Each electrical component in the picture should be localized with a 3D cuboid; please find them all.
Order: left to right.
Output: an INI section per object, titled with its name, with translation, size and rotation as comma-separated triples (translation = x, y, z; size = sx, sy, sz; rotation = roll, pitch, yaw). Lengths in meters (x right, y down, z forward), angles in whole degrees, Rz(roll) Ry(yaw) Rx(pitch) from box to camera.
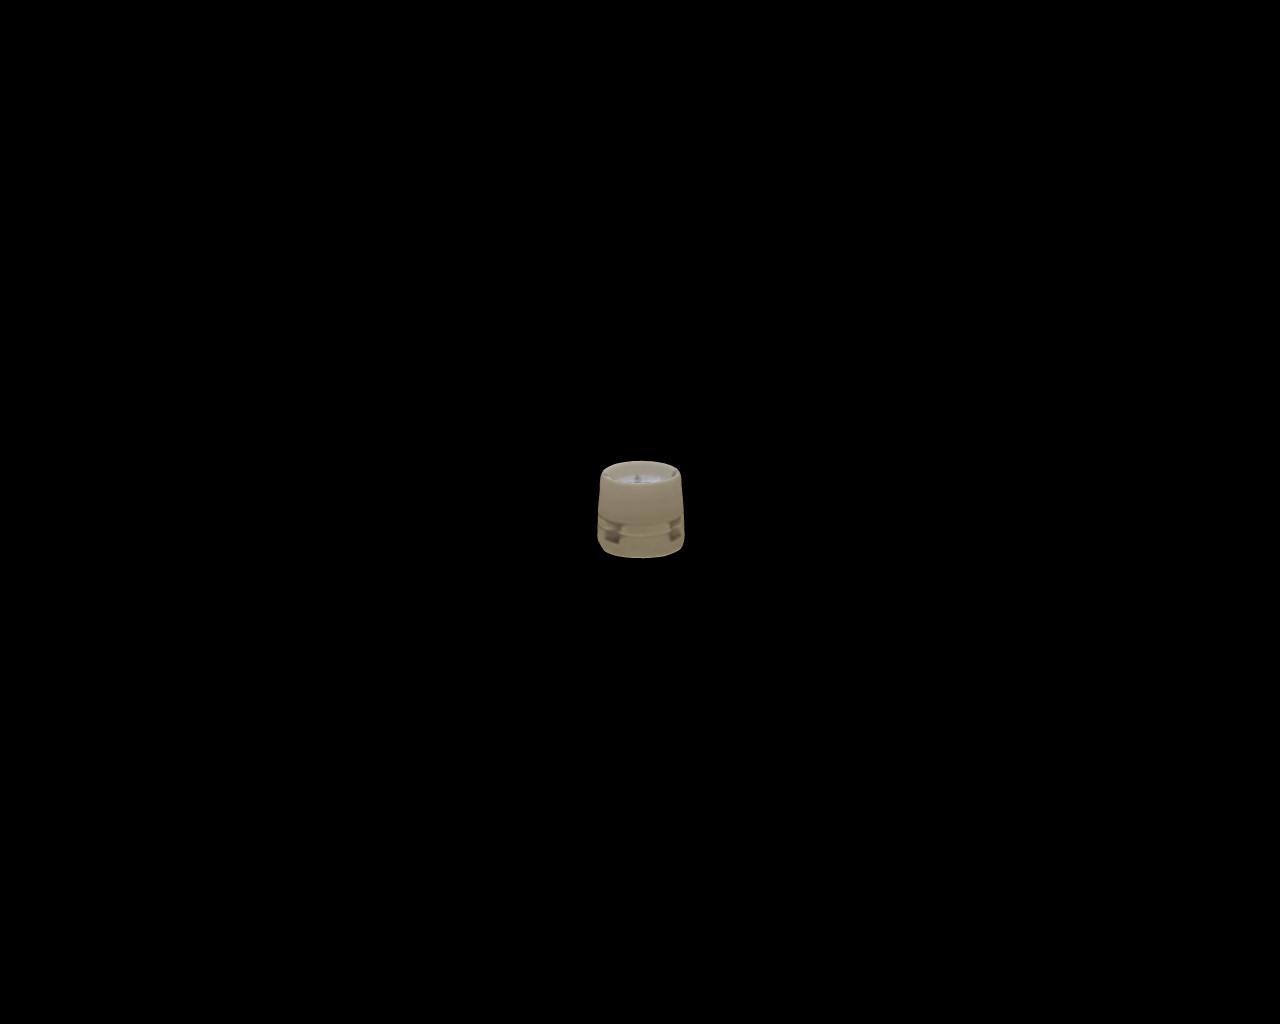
[electrical component]
translation = 0.001, -0.003, 0.650
size = 0.055, 0.047, 0.055
rotation = 0, 20, 0
